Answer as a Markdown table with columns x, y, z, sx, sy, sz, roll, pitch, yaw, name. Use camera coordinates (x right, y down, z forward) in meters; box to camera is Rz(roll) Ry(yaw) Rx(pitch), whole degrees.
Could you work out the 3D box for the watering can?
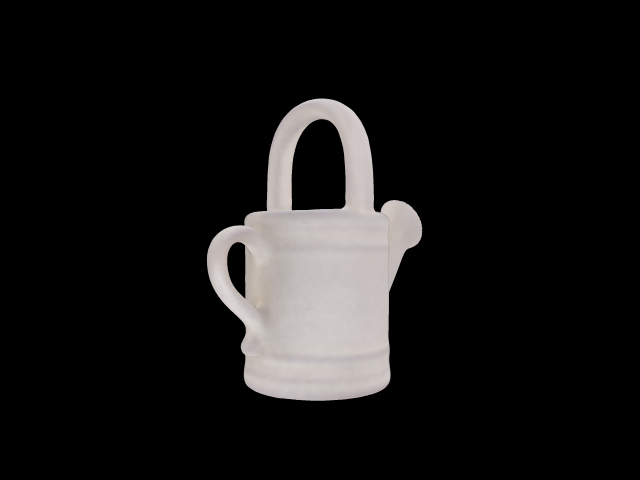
| x | y | z | sx | sy | sz | roll | pitch | yaw | name |
| --- | --- | --- | --- | --- | --- | --- | --- | --- | --- |
| 0.002 | 0.001 | 0.402 | 0.100 | 0.194 | 0.173 | 0 | 0 | 27 | watering can |
